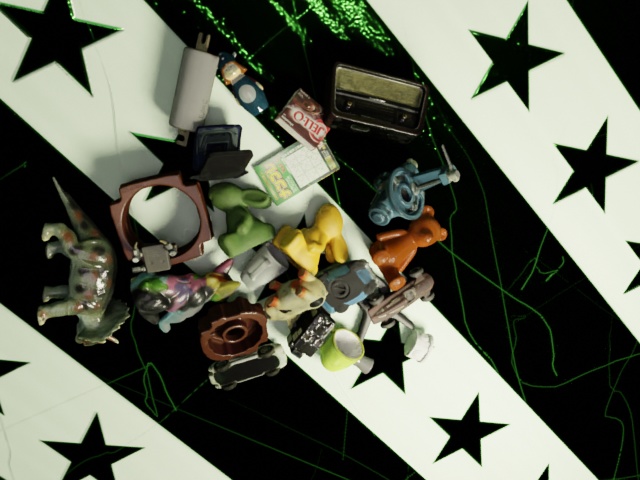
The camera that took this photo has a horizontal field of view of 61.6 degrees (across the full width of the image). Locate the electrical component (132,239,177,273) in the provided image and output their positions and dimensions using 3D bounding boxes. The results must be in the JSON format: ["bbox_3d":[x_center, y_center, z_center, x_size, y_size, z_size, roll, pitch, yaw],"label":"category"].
[{"bbox_3d":[-0.363,0.034,1.172,0.102,0.045,0.078,-3,103,-8],"label":"electrical component"}]

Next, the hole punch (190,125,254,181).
[{"bbox_3d":[-0.222,-0.192,1.189,0.142,0.115,0.092,-13,70,-33],"label":"hole punch"}]

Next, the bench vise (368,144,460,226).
[{"bbox_3d":[0.216,-0.125,1.209,0.223,0.241,0.128,-39,105,-42],"label":"bench vise"}]

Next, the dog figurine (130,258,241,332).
[{"bbox_3d":[-0.298,0.108,1.240,0.219,0.109,0.191,-26,145,1],"label":"dog figurine"}]

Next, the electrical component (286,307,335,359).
[{"bbox_3d":[-0.026,0.225,1.331,0.058,0.115,0.134,37,97,-12],"label":"electrical component"}]

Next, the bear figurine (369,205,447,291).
[{"bbox_3d":[0.221,0.014,1.310,0.196,0.132,0.120,-29,112,6],"label":"bear figurine"}]

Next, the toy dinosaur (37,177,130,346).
[{"bbox_3d":[-0.524,0.071,1.213,0.192,0.131,0.404,4,100,-23],"label":"toy dinosaur"}]

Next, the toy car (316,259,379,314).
[{"bbox_3d":[0.068,0.099,1.307,0.162,0.103,0.109,-33,95,21],"label":"toy car"}]

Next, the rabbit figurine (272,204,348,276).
[{"bbox_3d":[-0.003,-0.004,1.277,0.162,0.122,0.173,42,76,-10],"label":"rabbit figurine"}]

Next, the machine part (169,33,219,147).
[{"bbox_3d":[-0.273,-0.321,1.161,0.079,0.079,0.243,13,103,-13],"label":"machine part"}]

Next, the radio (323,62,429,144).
[{"bbox_3d":[0.123,-0.304,1.214,0.230,0.073,0.131,10,79,-11],"label":"radio"}]

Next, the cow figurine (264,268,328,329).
[{"bbox_3d":[-0.063,0.146,1.287,0.195,0.085,0.127,-27,133,38],"label":"cow figurine"}]

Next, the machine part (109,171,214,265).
[{"bbox_3d":[-0.355,-0.047,1.220,0.201,0.087,0.200,-14,106,-4],"label":"machine part"}]

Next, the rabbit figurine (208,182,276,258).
[{"bbox_3d":[-0.185,-0.061,1.231,0.159,0.121,0.170,-27,92,-2],"label":"rabbit figurine"}]

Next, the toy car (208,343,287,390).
[{"bbox_3d":[-0.184,0.319,1.363,0.202,0.056,0.073,-17,113,-3],"label":"toy car"}]

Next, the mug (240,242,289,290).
[{"bbox_3d":[-0.139,0.073,1.279,0.107,0.109,0.081,-43,95,14],"label":"mug"}]

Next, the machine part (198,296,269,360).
[{"bbox_3d":[-0.209,0.215,1.296,0.179,0.056,0.179,-14,134,-15],"label":"machine part"}]

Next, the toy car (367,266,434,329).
[{"bbox_3d":[0.208,0.146,1.353,0.202,0.053,0.089,-29,106,-24],"label":"toy car"}]

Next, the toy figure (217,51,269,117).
[{"bbox_3d":[-0.174,-0.348,1.184,0.064,0.058,0.154,-43,106,-18],"label":"toy figure"}]
